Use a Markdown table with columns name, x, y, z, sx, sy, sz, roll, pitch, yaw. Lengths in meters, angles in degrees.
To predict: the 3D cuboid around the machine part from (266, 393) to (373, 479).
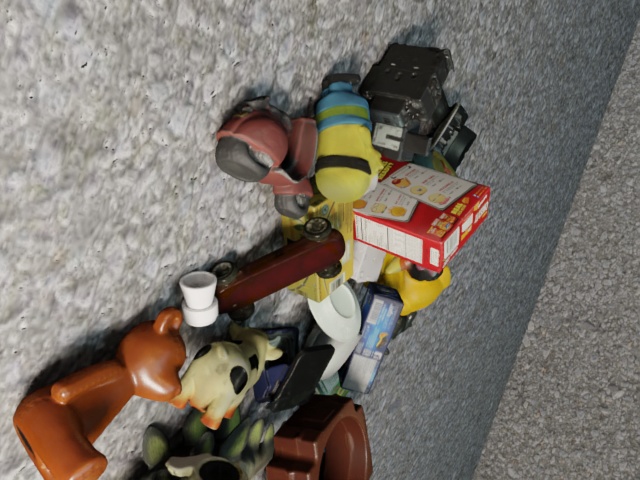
| name | x | y | z | sx | sy | sz | roll | pitch | yaw |
| --- | --- | --- | --- | --- | --- | --- | --- | --- | --- |
| machine part | 0.004 | 0.367 | 0.863 | 0.201 | 0.087 | 0.201 | -30 | 112 | -58 |

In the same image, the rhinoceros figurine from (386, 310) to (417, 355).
| name | x | y | z | sx | sy | sz | roll | pitch | yaw |
| --- | --- | --- | --- | --- | --- | --- | --- | --- | --- |
| rhinoceros figurine | 0.131 | 0.186 | 1.126 | 0.190 | 0.073 | 0.112 | -26 | 139 | -49 |

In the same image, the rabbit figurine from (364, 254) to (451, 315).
| name | x | y | z | sx | sy | sz | roll | pitch | yaw |
| --- | --- | --- | --- | --- | --- | --- | --- | --- | --- |
| rabbit figurine | 0.162 | 0.054 | 1.081 | 0.162 | 0.122 | 0.173 | -34 | 120 | -30 |

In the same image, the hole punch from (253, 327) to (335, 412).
| name | x | y | z | sx | sy | sz | roll | pitch | yaw |
| --- | --- | --- | --- | --- | --- | --- | --- | --- | --- |
| hole punch | -0.053 | 0.198 | 0.843 | 0.142 | 0.092 | 0.115 | 11 | 105 | -63 |

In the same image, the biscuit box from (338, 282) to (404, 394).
| name | x | y | z | sx | sy | sz | roll | pitch | yaw |
| --- | --- | --- | --- | --- | --- | --- | --- | --- | --- |
| biscuit box | 0.092 | 0.182 | 0.999 | 0.063 | 0.059 | 0.202 | -100 | -153 | -71 |

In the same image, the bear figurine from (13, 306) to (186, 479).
| name | x | y | z | sx | sy | sz | roll | pitch | yaw |
| --- | --- | --- | --- | --- | --- | --- | --- | --- | --- |
| bear figurine | -0.206 | 0.170 | 0.570 | 0.196 | 0.132 | 0.120 | -27 | 152 | -41 |

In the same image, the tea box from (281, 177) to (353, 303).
| name | x | y | z | sx | sy | sz | roll | pitch | yaw |
| --- | --- | --- | --- | --- | --- | --- | --- | --- | --- |
| tea box | -0.002 | -0.002 | 0.821 | 0.098 | 0.068 | 0.169 | -34 | 132 | -43 |

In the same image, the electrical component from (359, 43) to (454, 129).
| name | x | y | z | sx | sy | sz | roll | pitch | yaw |
| --- | --- | --- | --- | --- | --- | --- | --- | --- | --- |
| electrical component | 0.132 | -0.240 | 0.843 | 0.134 | 0.115 | 0.058 | -62 | 145 | -14 |

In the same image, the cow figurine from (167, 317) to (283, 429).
| name | x | y | z | sx | sy | sz | roll | pitch | yaw |
| --- | --- | --- | --- | --- | --- | --- | --- | --- | --- |
| cow figurine | -0.115 | 0.165 | 0.707 | 0.127 | 0.085 | 0.195 | -58 | 171 | -7 |

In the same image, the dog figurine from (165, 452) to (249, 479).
| name | x | y | z | sx | sy | sz | roll | pitch | yaw |
| --- | --- | --- | --- | --- | --- | --- | --- | --- | --- |
| dog figurine | -0.157 | 0.363 | 0.620 | 0.172 | 0.121 | 0.190 | -2 | 110 | -46 |

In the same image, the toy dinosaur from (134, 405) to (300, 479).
| name | x | y | z | sx | sy | sz | roll | pitch | yaw |
| --- | --- | --- | --- | --- | --- | --- | --- | --- | --- |
| toy dinosaur | -0.155 | 0.333 | 0.755 | 0.471 | 0.105 | 0.198 | 3 | 102 | -61 |

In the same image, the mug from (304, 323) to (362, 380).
| name | x | y | z | sx | sy | sz | roll | pitch | yaw |
| --- | --- | --- | --- | --- | --- | --- | --- | --- | --- |
| mug | 0.010 | 0.188 | 0.936 | 0.109 | 0.081 | 0.107 | 20 | 98 | -60 |

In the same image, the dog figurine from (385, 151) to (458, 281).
| name | x | y | z | sx | sy | sz | roll | pitch | yaw |
| --- | --- | --- | --- | --- | --- | --- | --- | --- | --- |
| dog figurine | 0.180 | -0.034 | 0.975 | 0.191 | 0.109 | 0.219 | 55 | 48 | -26 |

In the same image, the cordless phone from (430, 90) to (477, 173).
| name | x | y | z | sx | sy | sz | roll | pitch | yaw |
| --- | --- | --- | --- | --- | --- | --- | --- | --- | --- |
| cordless phone | 0.216 | -0.226 | 1.027 | 0.146 | 0.089 | 0.184 | -56 | 134 | -19 |

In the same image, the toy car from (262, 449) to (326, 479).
| name | x | y | z | sx | sy | sz | roll | pitch | yaw |
| --- | --- | --- | --- | --- | --- | --- | --- | --- | --- |
| toy car | -0.049 | 0.429 | 0.953 | 0.162 | 0.103 | 0.109 | -45 | 125 | -50 |

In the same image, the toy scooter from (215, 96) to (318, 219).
| name | x | y | z | sx | sy | sz | roll | pitch | yaw |
| --- | --- | --- | --- | --- | --- | --- | --- | --- | --- |
| toy scooter | -0.052 | -0.119 | 0.677 | 0.183 | 0.075 | 0.135 | 39 | 66 | -53 |

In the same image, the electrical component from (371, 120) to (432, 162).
| name | x | y | z | sx | sy | sz | roll | pitch | yaw |
| --- | --- | --- | --- | --- | --- | --- | --- | --- | --- |
| electrical component | 0.136 | -0.168 | 0.885 | 0.048 | 0.119 | 0.074 | -15 | 117 | -51 |

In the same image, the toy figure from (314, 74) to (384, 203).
| name | x | y | z | sx | sy | sz | roll | pitch | yaw |
| --- | --- | --- | --- | --- | --- | --- | --- | --- | --- |
| toy figure | 0.030 | -0.140 | 0.748 | 0.082 | 0.089 | 0.180 | 113 | -31 | -81 |

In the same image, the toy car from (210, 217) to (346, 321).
| name | x | y | z | sx | sy | sz | roll | pitch | yaw |
| --- | --- | --- | --- | --- | --- | --- | --- | --- | --- |
| toy car | -0.060 | 0.039 | 0.729 | 0.202 | 0.053 | 0.089 | -25 | 135 | -7 |
